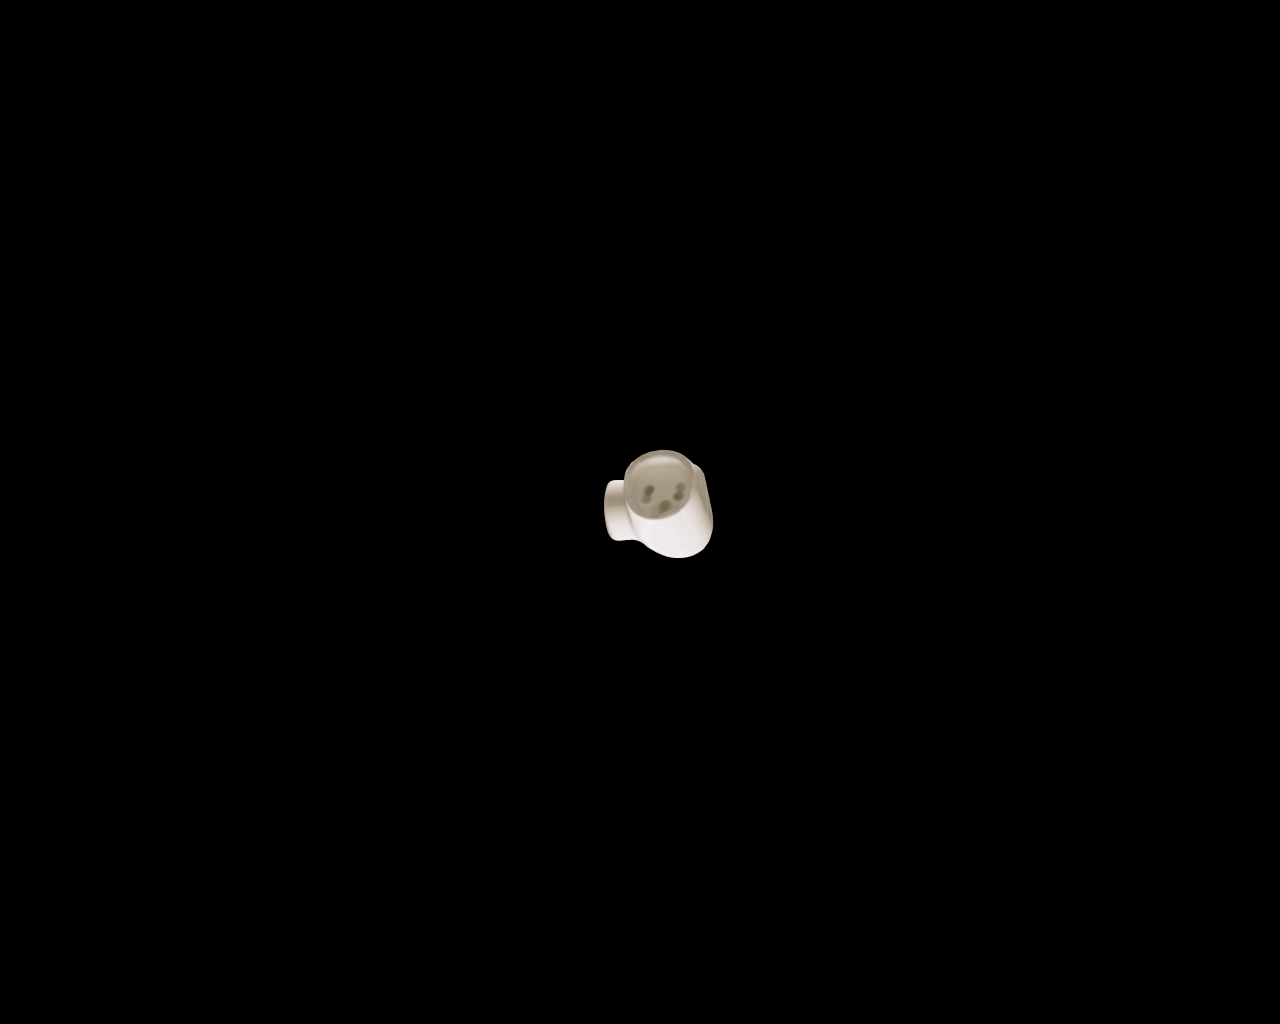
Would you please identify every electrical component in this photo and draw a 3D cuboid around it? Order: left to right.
[{"bbox_3d":[0.001,-0.003,0.650,0.079,0.044,0.077,-4,-20,11],"label":"electrical component"}]
